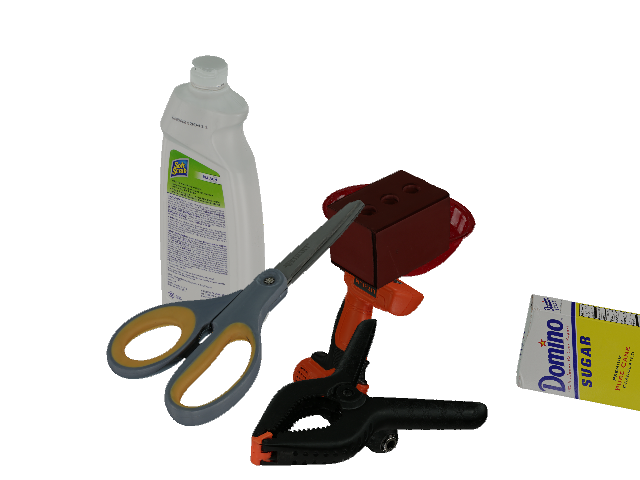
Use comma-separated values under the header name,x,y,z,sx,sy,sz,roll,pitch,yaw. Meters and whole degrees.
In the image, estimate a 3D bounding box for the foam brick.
name,x,y,z,sx,sy,sz,roll,pitch,yaw
foam brick,0.051,-0.009,0.785,0.078,0.051,0.053,-27,39,-32

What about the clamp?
name,x,y,z,sx,sy,sz,roll,pitch,yaw
clamp,0.033,0.150,0.941,0.165,0.036,0.209,30,40,35

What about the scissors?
name,x,y,z,sx,sy,sz,roll,pitch,yaw
scissors,-0.050,0.029,0.625,0.096,0.016,0.201,10,41,18

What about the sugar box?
name,x,y,z,sx,sy,sz,roll,pitch,yaw
sugar box,0.291,0.117,1.072,0.176,0.093,0.048,8,21,8

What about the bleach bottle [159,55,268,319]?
name,x,y,z,sx,sy,sz,roll,pitch,yaw
bleach bottle,-0.092,-0.039,0.944,0.103,0.251,0.068,14,33,14

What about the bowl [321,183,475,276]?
name,x,y,z,sx,sy,sz,roll,pitch,yaw
bowl,0.080,-0.006,1.133,0.162,0.055,0.162,5,25,-2

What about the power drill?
name,x,y,z,sx,sy,sz,roll,pitch,yaw
power drill,0.052,0.133,1.249,0.057,0.188,0.185,13,13,-41
